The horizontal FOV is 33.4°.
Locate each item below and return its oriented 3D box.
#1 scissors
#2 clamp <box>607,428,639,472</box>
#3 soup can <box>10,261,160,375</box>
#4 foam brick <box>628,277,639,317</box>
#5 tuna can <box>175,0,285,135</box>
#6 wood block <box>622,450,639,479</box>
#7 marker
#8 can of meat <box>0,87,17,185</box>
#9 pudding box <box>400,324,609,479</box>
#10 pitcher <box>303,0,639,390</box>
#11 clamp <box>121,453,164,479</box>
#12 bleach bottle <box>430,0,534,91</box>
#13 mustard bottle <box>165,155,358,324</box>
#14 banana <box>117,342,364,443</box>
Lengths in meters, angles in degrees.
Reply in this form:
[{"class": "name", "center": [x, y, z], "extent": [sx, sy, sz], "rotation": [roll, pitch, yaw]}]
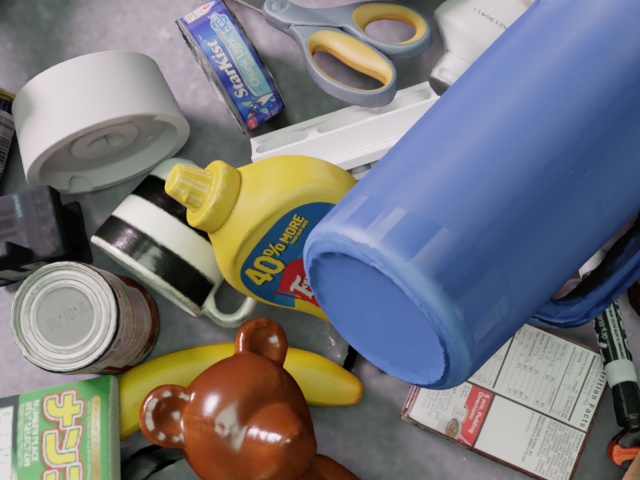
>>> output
[{"class": "scissors", "center": [-0.007, -0.156, 0.712], "extent": [0.096, 0.016, 0.202], "rotation": [-32, 57, -20]}, {"class": "clamp", "center": [0.288, 0.135, 0.657], "extent": [0.210, 0.036, 0.164], "rotation": [-11, 81, 5]}, {"class": "soup can", "center": [-0.145, 0.051, 0.671], "extent": [0.068, 0.102, 0.068], "rotation": [-1, 83, 5]}, {"class": "foam brick", "center": [0.231, 0.045, 0.652], "extent": [0.051, 0.053, 0.078], "rotation": [-29, 54, 0]}, {"class": "tuna can", "center": [-0.058, -0.113, 0.692], "extent": [0.033, 0.086, 0.086], "rotation": [-31, 82, -3]}, {"class": "wood block", "center": [0.191, 0.214, 0.611], "extent": [0.091, 0.090, 0.206], "rotation": [29, 97, 8]}, {"class": "marker", "center": [0.178, 0.061, 0.653], "extent": [0.020, 0.020, 0.121], "rotation": [-8, 56, 4]}, {"class": "can of meat", "center": [-0.258, -0.068, 0.718], "extent": [0.102, 0.057, 0.084], "rotation": [14, 86, 6]}, {"class": "pudding box", "center": [0.119, 0.094, 0.676], "extent": [0.113, 0.039, 0.090], "rotation": [23, 82, 4]}, {"class": "pitcher", "center": [0.111, -0.026, 0.585], "extent": [0.149, 0.145, 0.242], "rotation": [39, 63, 16]}, {"class": "clamp", "center": [-0.158, 0.224, 0.683], "extent": [0.171, 0.039, 0.120], "rotation": [-25, 77, -1]}, {"class": "bleach bottle", "center": [0.144, -0.209, 0.700], "extent": [0.102, 0.068, 0.251], "rotation": [32, 89, 10]}, {"class": "mustard bottle", "center": [-0.004, 0.001, 0.634], "extent": [0.191, 0.058, 0.096], "rotation": [25, 123, -25]}, {"class": "banana", "center": [-0.074, 0.101, 0.690], "extent": [0.198, 0.037, 0.069], "rotation": [-18, 79, -1]}]
